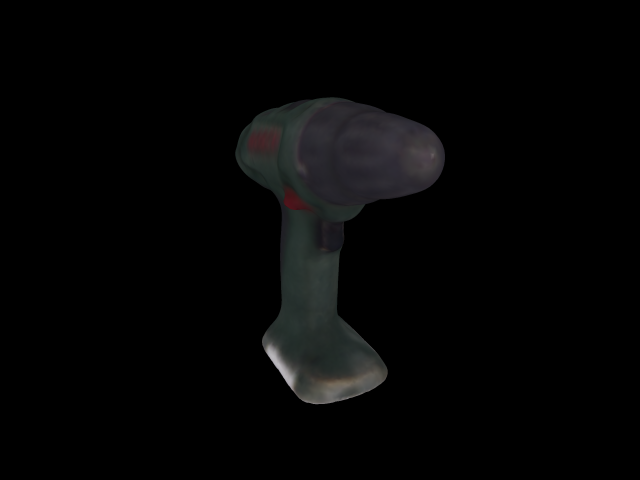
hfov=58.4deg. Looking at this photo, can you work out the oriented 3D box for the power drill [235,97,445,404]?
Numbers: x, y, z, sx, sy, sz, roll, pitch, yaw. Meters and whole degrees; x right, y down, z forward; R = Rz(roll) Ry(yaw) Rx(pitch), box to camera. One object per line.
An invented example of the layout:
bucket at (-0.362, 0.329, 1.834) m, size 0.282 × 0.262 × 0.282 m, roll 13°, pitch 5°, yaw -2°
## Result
power drill at (0.004, 0.001, 0.400) m, size 0.076 × 0.208 × 0.228 m, roll -12°, pitch 27°, yaw -24°
